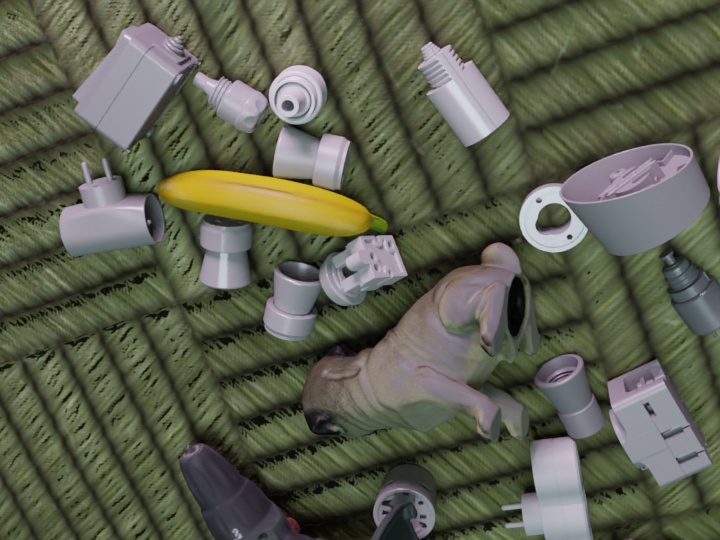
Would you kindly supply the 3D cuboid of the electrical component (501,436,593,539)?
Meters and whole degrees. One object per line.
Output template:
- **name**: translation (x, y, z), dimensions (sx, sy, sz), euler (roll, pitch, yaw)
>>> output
- **electrical component**: translation (0.163, 0.214, 0.949), dimensions (0.074, 0.052, 0.138), euler (-9, 109, 12)

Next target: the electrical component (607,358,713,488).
- **electrical component**: translation (0.248, 0.131, 0.905), dimensions (0.056, 0.050, 0.089), euler (-29, 104, 18)

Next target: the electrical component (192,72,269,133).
- **electrical component**: translation (-0.106, -0.138, 0.864), dimensions (0.061, 0.035, 0.035), euler (32, 112, -2)

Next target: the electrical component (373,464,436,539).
- **electrical component**: translation (0.042, 0.208, 0.968), dimensions (0.055, 0.047, 0.055), euler (3, 111, 8)

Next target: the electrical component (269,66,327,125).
- **electrical component**: translation (-0.050, -0.135, 0.841), dimensions (0.043, 0.062, 0.043), euler (3, 111, 7)

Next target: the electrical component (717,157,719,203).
- **electrical component**: translation (0.307, -0.081, 0.812), dimensions (0.059, 0.053, 0.095), euler (8, 112, 5)

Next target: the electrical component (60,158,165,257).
- **electrical component**: translation (-0.214, -0.055, 0.907), dimensions (0.077, 0.043, 0.079), euler (-8, 109, 12)

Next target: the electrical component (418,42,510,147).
- **electrical component**: translation (0.075, -0.140, 0.830), dimensions (0.043, 0.043, 0.081), euler (-34, 103, 19)

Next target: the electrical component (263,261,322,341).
- **electrical component**: translation (-0.056, 0.026, 0.914), dimensions (0.045, 0.045, 0.055), euler (15, 113, 3)

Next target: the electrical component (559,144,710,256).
- **electrical component**: translation (0.210, -0.059, 0.813), dimensions (0.099, 0.099, 0.064), euler (-31, 110, 18)

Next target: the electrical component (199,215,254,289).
- **electrical component**: translation (-0.112, -0.017, 0.906), dimensions (0.045, 0.045, 0.055), euler (7, 112, 6)

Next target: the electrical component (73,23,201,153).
- **electrical component**: translation (-0.176, -0.153, 0.853), dimensions (0.061, 0.061, 0.096), euler (37, 112, -7)

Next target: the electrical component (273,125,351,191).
- **electrical component**: translation (-0.038, -0.090, 0.866), dimensions (0.055, 0.045, 0.045), euler (13, 112, 3)

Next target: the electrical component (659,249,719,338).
- **electrical component**: translation (0.267, 0.017, 0.863), dimensions (0.040, 0.040, 0.078), euler (-35, 102, 19)

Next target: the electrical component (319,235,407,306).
- **electrical component**: translation (0.000, 0.000, 0.889), dimensions (0.055, 0.066, 0.048), euler (-30, 74, 35)

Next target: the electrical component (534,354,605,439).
- **electrical component**: translation (0.181, 0.110, 0.913), dimensions (0.044, 0.044, 0.065), euler (-24, 110, 16)
